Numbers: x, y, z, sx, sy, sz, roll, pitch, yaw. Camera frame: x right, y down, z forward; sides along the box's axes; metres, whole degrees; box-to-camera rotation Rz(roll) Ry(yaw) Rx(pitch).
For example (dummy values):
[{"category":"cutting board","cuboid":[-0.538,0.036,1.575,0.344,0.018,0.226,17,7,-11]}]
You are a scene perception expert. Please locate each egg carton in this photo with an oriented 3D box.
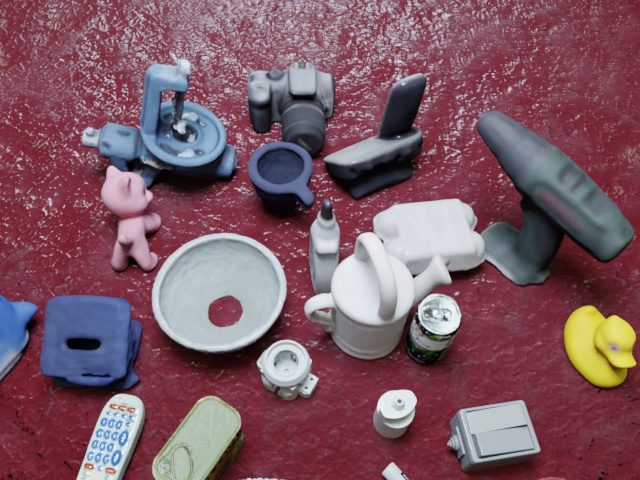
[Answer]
[{"category":"egg carton","cuboid":[0.153,0.000,0.804,0.150,0.069,0.107,-7,58,-6]}]

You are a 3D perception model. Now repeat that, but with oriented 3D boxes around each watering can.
[{"category":"watering can","cuboid":[0.069,0.059,0.691,0.173,0.194,0.100,-32,64,-20]}]

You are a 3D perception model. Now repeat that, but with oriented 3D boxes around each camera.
[{"category":"camera","cuboid":[-0.044,-0.208,0.908,0.143,0.101,0.137,-2,58,-3]}]

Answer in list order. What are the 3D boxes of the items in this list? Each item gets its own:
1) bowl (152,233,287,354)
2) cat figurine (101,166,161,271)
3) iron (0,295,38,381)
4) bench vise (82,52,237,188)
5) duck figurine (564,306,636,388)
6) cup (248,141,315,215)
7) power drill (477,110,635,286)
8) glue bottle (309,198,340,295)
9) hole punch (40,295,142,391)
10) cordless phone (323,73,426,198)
[{"category":"bowl","cuboid":[-0.126,0.078,0.743,0.167,0.075,0.167,1,58,-1]},{"category":"cat figurine","cuboid":[-0.263,-0.037,0.784,0.067,0.118,0.127,-5,58,-5]},{"category":"iron","cuboid":[-0.462,0.141,0.653,0.118,0.141,0.259,26,61,14]},{"category":"bench vise","cuboid":[-0.228,-0.152,0.797,0.207,0.220,0.121,-17,60,-12]},{"category":"duck figurine","cuboid":[0.361,0.125,0.723,0.077,0.086,0.104,-8,59,-7]},{"category":"cup","cuboid":[-0.047,-0.072,0.827,0.092,0.095,0.117,-34,65,-20]},{"category":"power drill","cuboid":[0.277,-0.037,0.749,0.076,0.208,0.229,-40,67,-23]},{"category":"glue bottle","cuboid":[0.007,0.003,0.736,0.037,0.173,0.078,-5,58,-4]},{"category":"hole punch","cuboid":[-0.278,0.126,0.698,0.108,0.091,0.101,2,58,-1]},{"category":"cordless phone","cuboid":[0.083,-0.160,0.833,0.148,0.185,0.094,-27,62,-17]}]
